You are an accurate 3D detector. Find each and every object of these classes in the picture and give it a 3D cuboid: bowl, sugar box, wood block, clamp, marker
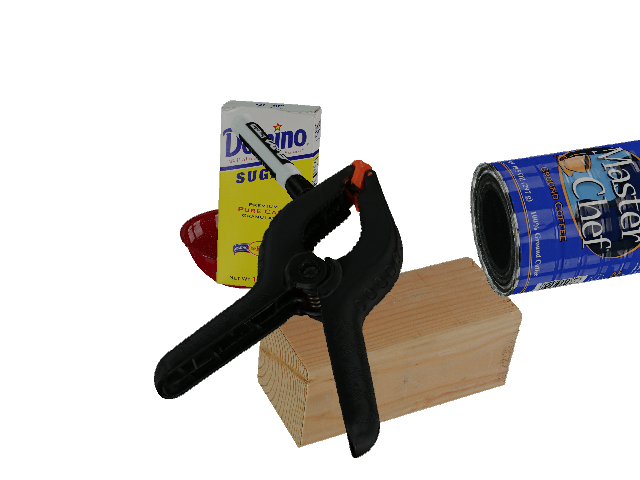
[{"bbox_3d":[-0.094,0.015,1.320,0.162,0.055,0.162,3,25,-2],"label":"bowl"},{"bbox_3d":[-0.051,-0.043,1.029,0.093,0.176,0.048,4,16,8],"label":"sugar box"},{"bbox_3d":[0.059,0.092,0.927,0.205,0.090,0.091,-12,40,-23],"label":"wood block"},{"bbox_3d":[0.004,0.033,0.564,0.120,0.171,0.039,25,-26,18],"label":"clamp"},{"bbox_3d":[-0.034,-0.059,0.790,0.020,0.020,0.121,0,33,-33],"label":"marker"}]

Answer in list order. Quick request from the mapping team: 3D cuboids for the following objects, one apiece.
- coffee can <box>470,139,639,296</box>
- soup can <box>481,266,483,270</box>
[{"bbox_3d":[0.196,-0.019,0.808,0.140,0.103,0.103,-9,1,-8],"label":"coffee can"},{"bbox_3d":[0.220,0.000,1.229,0.068,0.102,0.068,-2,30,1],"label":"soup can"}]
